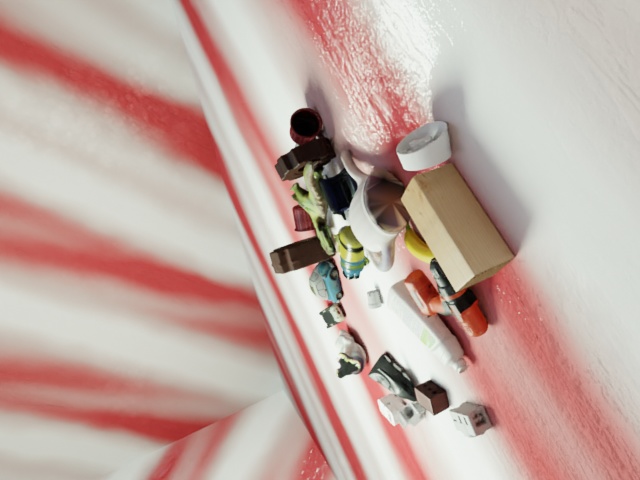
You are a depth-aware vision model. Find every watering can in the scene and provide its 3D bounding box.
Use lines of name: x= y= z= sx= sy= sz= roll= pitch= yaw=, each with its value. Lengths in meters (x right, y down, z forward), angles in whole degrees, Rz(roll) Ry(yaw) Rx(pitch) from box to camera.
watering can: x=0.119 y=-0.099 z=1.229 sx=0.221 sy=0.104 sz=0.352 roll=120 pitch=137 yaw=-67

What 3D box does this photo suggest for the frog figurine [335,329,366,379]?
frog figurine: x=0.111 y=0.398 z=1.846 sx=0.163 sy=0.122 sz=0.135 roll=-71 pitch=-35 yaw=-57

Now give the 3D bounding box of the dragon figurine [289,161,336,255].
dragon figurine: x=0.005 y=-0.076 z=1.513 sx=0.408 sy=0.122 sz=0.244 roll=83 pitch=164 yaw=-84
